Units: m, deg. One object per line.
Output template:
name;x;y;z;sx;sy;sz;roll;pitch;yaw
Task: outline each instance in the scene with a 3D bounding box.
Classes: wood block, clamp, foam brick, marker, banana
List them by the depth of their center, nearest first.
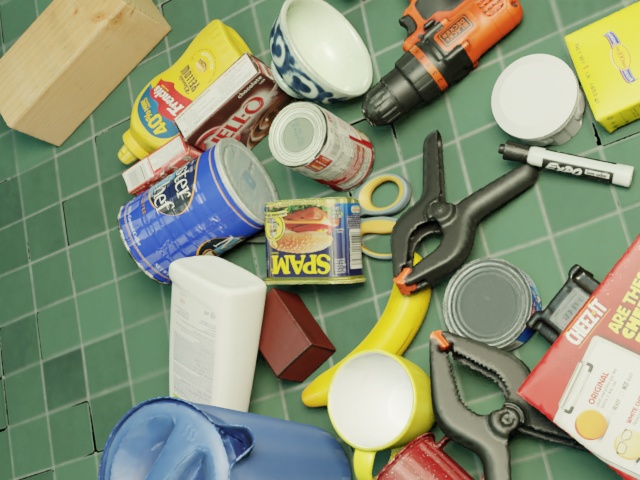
clamp;0.155;0.167;0.909;0.164;0.036;0.210;-40;67;-15
marker;0.221;-0.070;0.965;0.121;0.020;0.020;15;86;18
clamp;0.127;-0.023;0.997;0.120;0.039;0.171;11;69;34
banana;0.055;0.091;1.031;0.070;0.037;0.198;34;97;37
foam brick;-0.033;0.095;1.071;0.051;0.052;0.078;-44;61;15
wood block;-0.291;-0.222;1.272;0.206;0.090;0.090;-43;61;15

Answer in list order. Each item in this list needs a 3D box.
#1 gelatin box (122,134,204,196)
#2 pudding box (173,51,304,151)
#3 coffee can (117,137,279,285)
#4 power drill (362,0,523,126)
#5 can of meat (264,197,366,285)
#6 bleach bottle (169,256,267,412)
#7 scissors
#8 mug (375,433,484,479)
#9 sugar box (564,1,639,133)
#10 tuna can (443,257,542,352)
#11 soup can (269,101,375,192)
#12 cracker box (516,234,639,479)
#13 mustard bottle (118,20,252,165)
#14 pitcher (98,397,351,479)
gelatin box;-0.159;-0.075;1.171;0.089;0.073;0.030;-31;66;20
pudding box;-0.086;-0.138;1.133;0.114;0.089;0.039;-42;61;15
coffee can;-0.127;-0.029;1.124;0.140;0.102;0.103;-30;65;21
power drill;0.080;-0.225;1.064;0.184;0.057;0.188;-38;67;4
can of meat;-0.007;0.001;1.058;0.102;0.057;0.084;-2;90;33
bleach bottle;-0.114;0.149;1.068;0.103;0.067;0.251;24;113;41
scissors;0.014;-0.028;1.092;0.202;0.016;0.096;11;87;31
mug;0.106;0.222;0.942;0.082;0.093;0.117;41;95;26
sugar box;0.315;-0.173;0.935;0.176;0.048;0.093;-26;67;24
tuna can;0.158;0.061;0.978;0.086;0.033;0.086;-7;75;29
soup can;0.003;-0.092;1.065;0.069;0.102;0.068;-7;76;29
cracker box;0.291;0.121;0.836;0.214;0.072;0.164;38;99;14
mustard bottle;-0.155;-0.151;1.196;0.192;0.058;0.096;-40;63;17
pitcher;-0.081;0.219;0.958;0.149;0.242;0.145;15;86;32
